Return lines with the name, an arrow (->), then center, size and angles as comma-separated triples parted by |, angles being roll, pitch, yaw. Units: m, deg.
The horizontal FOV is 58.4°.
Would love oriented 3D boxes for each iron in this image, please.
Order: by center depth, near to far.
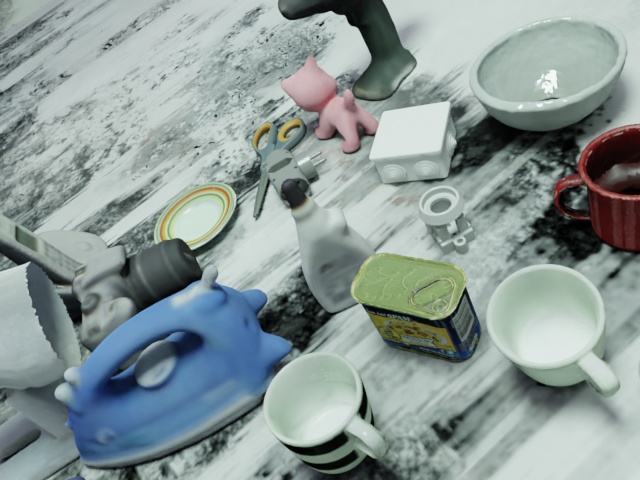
iron -> -0.166, 0.128, 0.568 | 0.258, 0.142, 0.118 | -33, 43, -2

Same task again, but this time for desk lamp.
desk lamp -> -0.316, 0.145, 0.583 | 0.203, 0.214, 0.117 | -34, 43, -3

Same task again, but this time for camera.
camera -> -0.219, 0.058, 0.693 | 0.137, 0.101, 0.143 | -28, 43, 3

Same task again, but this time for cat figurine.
cat figurine -> 0.009, -0.194, 0.784 | 0.067, 0.118, 0.127 | -45, 44, -14

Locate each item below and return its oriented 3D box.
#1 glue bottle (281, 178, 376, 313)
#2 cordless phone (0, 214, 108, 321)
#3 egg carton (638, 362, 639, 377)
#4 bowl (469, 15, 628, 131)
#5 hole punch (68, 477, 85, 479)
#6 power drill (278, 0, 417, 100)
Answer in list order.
glue bottle -> 0.005, 0.002, 0.564 | 0.078, 0.174, 0.037 | -27, 43, 5
cordless phone -> -0.364, 0.008, 0.758 | 0.094, 0.186, 0.147 | -35, 43, -4
egg carton -> 0.307, 0.087, 0.391 | 0.149, 0.070, 0.107 | 14, 59, 38
bowl -> 0.261, -0.179, 0.659 | 0.167, 0.075, 0.167 | -16, 45, 17
hole punch -> -0.263, 0.275, 0.524 | 0.108, 0.091, 0.101 | -27, 43, 5
power drill -> 0.056, -0.305, 0.794 | 0.075, 0.209, 0.230 | 18, 61, 40
